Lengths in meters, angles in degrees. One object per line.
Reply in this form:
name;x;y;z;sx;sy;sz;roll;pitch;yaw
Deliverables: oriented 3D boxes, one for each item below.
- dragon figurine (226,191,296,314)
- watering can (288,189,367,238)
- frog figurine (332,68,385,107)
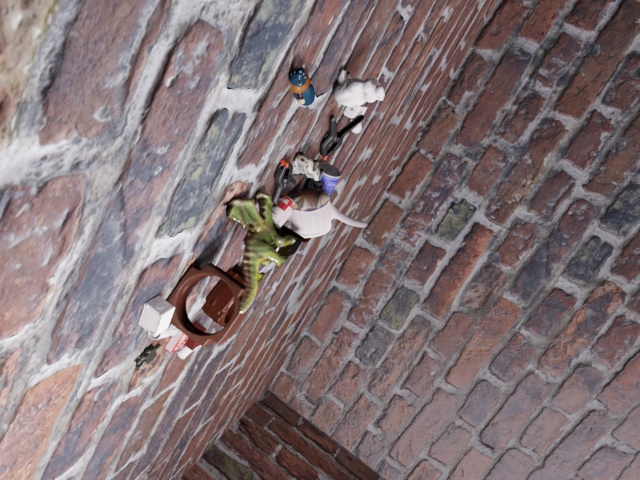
dragon figurine;-0.201;-0.005;1.481;0.121;0.240;0.419;-23;23;28
watering can;0.006;-0.097;1.925;0.348;0.106;0.219;-8;-41;-4
frog figurine;0.125;-0.467;1.636;0.160;0.123;0.136;35;-5;13
